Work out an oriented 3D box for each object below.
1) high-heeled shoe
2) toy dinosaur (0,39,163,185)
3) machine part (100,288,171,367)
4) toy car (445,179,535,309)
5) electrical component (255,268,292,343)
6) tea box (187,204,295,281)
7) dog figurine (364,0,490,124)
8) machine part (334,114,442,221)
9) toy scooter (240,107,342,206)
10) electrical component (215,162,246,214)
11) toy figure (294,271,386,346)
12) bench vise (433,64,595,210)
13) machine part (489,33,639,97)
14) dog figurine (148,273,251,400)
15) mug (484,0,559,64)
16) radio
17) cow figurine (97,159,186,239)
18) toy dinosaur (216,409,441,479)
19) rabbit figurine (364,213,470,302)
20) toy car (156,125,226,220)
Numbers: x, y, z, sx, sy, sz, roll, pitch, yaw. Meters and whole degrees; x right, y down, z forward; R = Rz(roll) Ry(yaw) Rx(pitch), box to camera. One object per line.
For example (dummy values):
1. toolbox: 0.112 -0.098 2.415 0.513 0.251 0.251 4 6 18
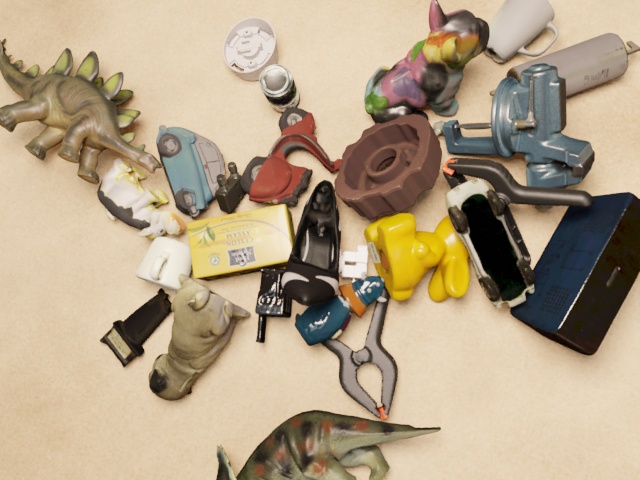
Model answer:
1. high-heeled shoe: -0.002 -0.002 0.804 0.086 0.249 0.145 11 105 -4
2. toy dinosaur: -0.446 -0.235 0.935 0.472 0.105 0.198 29 67 17
3. machine part: -0.304 0.144 0.910 0.084 0.039 0.139 42 90 19
4. toy car: 0.252 0.007 0.797 0.073 0.056 0.201 -26 98 3
5. electrical component: -0.075 0.107 0.869 0.048 0.074 0.119 2 75 8
6. tea box: -0.126 0.006 0.895 0.170 0.068 0.098 -12 80 3
7. dog figurine: 0.158 -0.267 0.830 0.192 0.219 0.108 -17 77 3
8. machine part: 0.107 -0.115 0.842 0.179 0.056 0.179 -25 43 26
9. toy scooter: -0.039 -0.125 0.904 0.135 0.075 0.184 31 82 6
10. electrical component: -0.150 -0.081 0.912 0.021 0.093 0.063 12 47 23
11. toy figure: 0.033 0.104 0.839 0.154 0.058 0.064 -34 119 -6
12. bench vise: 0.291 -0.155 0.838 0.241 0.223 0.129 8 43 40
13. machine part: 0.399 -0.271 0.874 0.243 0.079 0.079 -18 80 3
14. dog figurine: -0.209 0.164 0.833 0.121 0.172 0.190 27 78 20
15. mug: 0.331 -0.344 0.896 0.109 0.081 0.107 43 100 6
16. radio: 0.389 0.044 0.795 0.073 0.131 0.229 33 85 -11
17. cow figurine: -0.312 -0.051 0.923 0.098 0.068 0.167 -46 76 4
18. toy dinosaur: -0.032 0.338 0.816 0.405 0.131 0.192 -37 80 -6
19. rabbit figurine: 0.177 0.017 0.841 0.173 0.122 0.162 -21 82 -16
20. toy car: -0.212 -0.122 0.909 0.103 0.109 0.161 -20 88 -15
